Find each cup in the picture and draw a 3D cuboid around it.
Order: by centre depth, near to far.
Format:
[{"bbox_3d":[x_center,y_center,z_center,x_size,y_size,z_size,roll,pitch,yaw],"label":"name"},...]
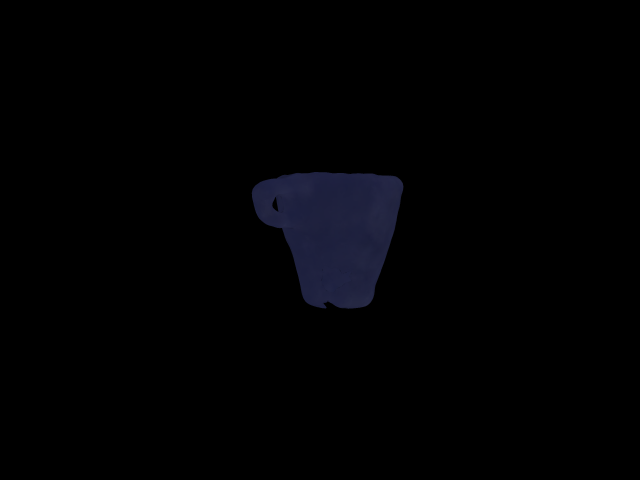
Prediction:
[{"bbox_3d":[0.004,0.001,0.400,0.118,0.095,0.091,-4,6,-43],"label":"cup"}]
